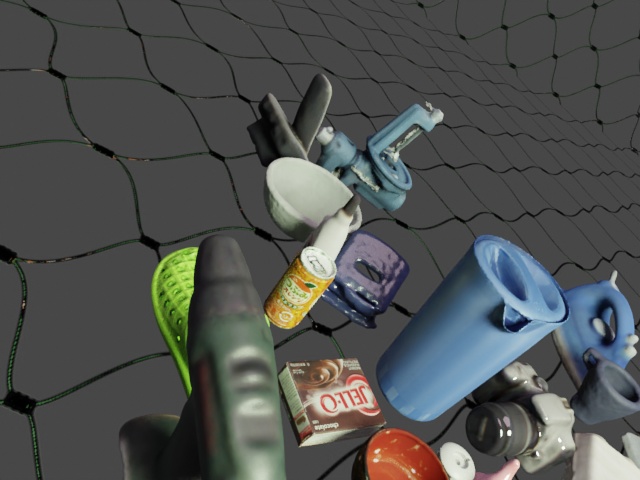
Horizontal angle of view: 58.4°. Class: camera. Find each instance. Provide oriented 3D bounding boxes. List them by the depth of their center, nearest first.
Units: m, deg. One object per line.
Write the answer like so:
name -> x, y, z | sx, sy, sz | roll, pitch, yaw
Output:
camera -> 0.263, 0.234, 0.776 | 0.137, 0.100, 0.143 | 10, 42, -33

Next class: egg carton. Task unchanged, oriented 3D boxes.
egg carton -> 0.382, 0.340, 0.780 | 0.107, 0.069, 0.150 | 39, 34, 5

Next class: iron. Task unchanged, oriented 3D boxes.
iron -> 0.512, 0.170, 1.035 | 0.119, 0.141, 0.258 | 28, 35, -11

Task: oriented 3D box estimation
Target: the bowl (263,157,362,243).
bowl -> -0.023, -0.048, 0.893 | 0.168, 0.074, 0.167 | 23, 36, -18

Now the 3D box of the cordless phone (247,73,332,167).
cordless phone -> -0.040, -0.221, 0.988 | 0.094, 0.185, 0.147 | 2, 46, -39

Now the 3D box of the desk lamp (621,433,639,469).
desk lamp -> 0.574, 0.333, 0.825 | 0.118, 0.213, 0.203 | 26, 35, -13

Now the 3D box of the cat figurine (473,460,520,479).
cat figurine -> 0.196, 0.295, 0.628 | 0.067, 0.117, 0.128 | 38, 34, 4

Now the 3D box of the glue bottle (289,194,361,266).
glue bottle -> 0.007, 0.003, 0.769 | 0.037, 0.173, 0.078 | 24, 35, -17

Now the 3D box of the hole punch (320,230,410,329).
hole punch -> 0.065, 0.056, 0.829 | 0.108, 0.091, 0.101 | 35, 34, 0

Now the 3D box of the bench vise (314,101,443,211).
bench vise -> 0.103, -0.157, 1.004 | 0.208, 0.219, 0.121 | 9, 42, -34

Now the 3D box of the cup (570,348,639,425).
cup -> 0.446, 0.244, 0.929 | 0.092, 0.095, 0.117 | 6, 44, -36

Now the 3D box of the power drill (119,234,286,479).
power drill -> -0.100, 0.139, 0.479 | 0.076, 0.208, 0.229 | 8, 42, -34
